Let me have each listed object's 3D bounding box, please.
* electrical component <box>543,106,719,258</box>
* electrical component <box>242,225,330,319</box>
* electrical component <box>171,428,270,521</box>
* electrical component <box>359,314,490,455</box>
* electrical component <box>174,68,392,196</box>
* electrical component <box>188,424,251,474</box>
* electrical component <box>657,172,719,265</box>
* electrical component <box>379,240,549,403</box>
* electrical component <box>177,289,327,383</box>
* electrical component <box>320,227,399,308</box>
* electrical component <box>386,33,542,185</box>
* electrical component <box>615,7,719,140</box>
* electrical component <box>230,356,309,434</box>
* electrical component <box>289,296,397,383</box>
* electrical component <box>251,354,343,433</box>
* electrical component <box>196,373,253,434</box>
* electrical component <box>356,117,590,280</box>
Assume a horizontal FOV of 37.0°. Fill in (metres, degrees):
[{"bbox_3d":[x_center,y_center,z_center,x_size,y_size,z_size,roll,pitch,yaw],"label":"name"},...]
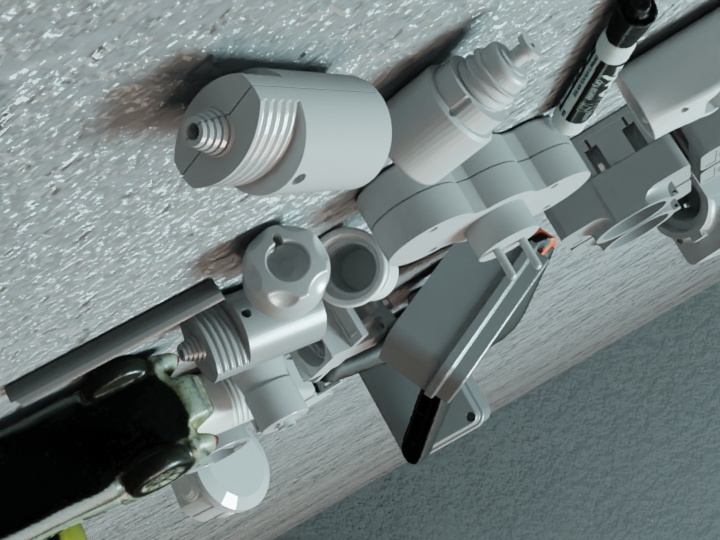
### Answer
[{"bbox_3d":[0.207,-0.079,0.700,0.186,0.060,0.105,-32,166,12],"label":"electrical component"},{"bbox_3d":[-0.039,0.005,0.547,0.043,0.043,0.062,-25,168,-14],"label":"electrical component"},{"bbox_3d":[-0.122,0.174,0.929,0.051,0.080,0.080,-32,167,36],"label":"electrical component"},{"bbox_3d":[0.051,0.095,0.912,0.078,0.113,0.057,-32,169,12],"label":"electrical component"},{"bbox_3d":[-0.029,-0.048,0.372,0.043,0.043,0.081,-38,164,33],"label":"electrical component"},{"bbox_3d":[-0.116,0.117,0.795,0.055,0.047,0.055,-27,167,-7],"label":"electrical component"},{"bbox_3d":[0.256,-0.056,0.819,0.056,0.089,0.050,-17,163,-40],"label":"electrical component"},{"bbox_3d":[0.069,0.026,0.721,0.113,0.057,0.078,-53,173,-16],"label":"electrical component"},{"bbox_3d":[-0.064,0.033,0.598,0.081,0.043,0.043,-21,164,-31],"label":"electrical component"},{"bbox_3d":[0.000,0.000,0.616,0.044,0.044,0.065,-31,171,9],"label":"electrical component"},{"bbox_3d":[0.041,-0.069,0.444,0.078,0.040,0.040,-37,164,30],"label":"electrical component"},{"bbox_3d":[0.184,-0.106,0.590,0.077,0.043,0.079,-31,167,10],"label":"electrical component"},{"bbox_3d":[-0.062,0.074,0.708,0.044,0.065,0.044,-27,166,-7],"label":"electrical component"},{"bbox_3d":[-0.014,0.038,0.725,0.064,0.042,0.081,-21,165,-36],"label":"electrical component"},{"bbox_3d":[-0.060,0.086,0.808,0.081,0.042,0.064,-33,165,16],"label":"electrical component"},{"bbox_3d":[-0.106,0.092,0.732,0.081,0.043,0.043,-20,164,-34],"label":"electrical component"},{"bbox_3d":[0.071,-0.029,0.578,0.138,0.073,0.052,-20,164,-32],"label":"electrical component"}]
